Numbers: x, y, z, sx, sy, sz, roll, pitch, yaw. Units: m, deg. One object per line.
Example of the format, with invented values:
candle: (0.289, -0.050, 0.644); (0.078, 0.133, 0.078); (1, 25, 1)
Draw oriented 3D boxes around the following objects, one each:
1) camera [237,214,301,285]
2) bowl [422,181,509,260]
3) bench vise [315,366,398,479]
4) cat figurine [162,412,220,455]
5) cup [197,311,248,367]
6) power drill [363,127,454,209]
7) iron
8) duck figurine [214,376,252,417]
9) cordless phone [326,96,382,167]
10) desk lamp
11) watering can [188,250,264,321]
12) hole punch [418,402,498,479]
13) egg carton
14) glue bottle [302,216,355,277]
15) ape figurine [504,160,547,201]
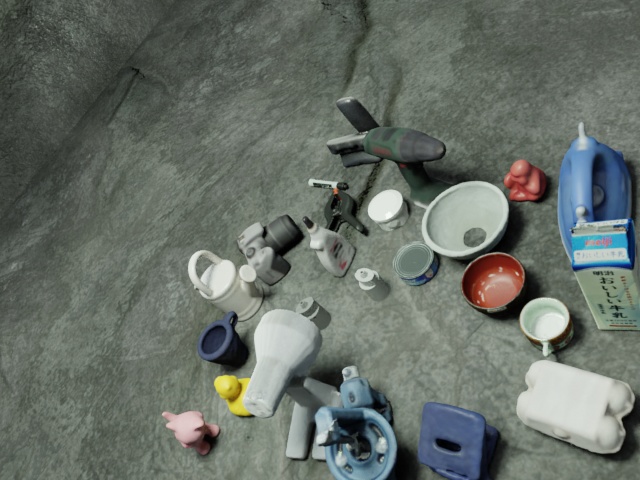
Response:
camera: (-0.115, 0.006, 1.336); (0.137, 0.101, 0.143); (-36, 43, 7)
bowl: (0.282, -0.025, 1.083); (0.167, 0.075, 0.167); (-20, 47, 23)
bench vise: (0.040, 0.293, 0.903); (0.121, 0.220, 0.207); (-38, 43, 6)
cat figurine: (-0.266, 0.374, 1.144); (0.127, 0.118, 0.067); (12, 65, 42)
cup: (-0.194, 0.220, 1.230); (0.091, 0.095, 0.118); (9, 63, 41)
power drill: (0.194, -0.149, 1.148); (0.076, 0.209, 0.228); (-52, 43, -9)
iron: (0.442, -0.063, 0.944); (0.118, 0.142, 0.258); (-6, 54, 33)
duck figurine: (-0.170, 0.305, 1.150); (0.104, 0.086, 0.077); (15, 67, 43)
cordless phone: (0.069, -0.267, 1.353); (0.147, 0.186, 0.094); (-10, 52, 31)
desk lamp: (-0.046, 0.254, 1.003); (0.117, 0.214, 0.203); (-11, 51, 30)
watering can: (-0.213, 0.091, 1.273); (0.172, 0.195, 0.100); (-28, 45, 16)
hole punch: (0.204, 0.308, 0.864); (0.108, 0.091, 0.101); (3, 60, 38)
egg carton: (0.362, 0.237, 0.819); (0.149, 0.070, 0.107); (10, 64, 41)
glue bottle: (0.011, 0.004, 1.190); (0.037, 0.174, 0.078); (4, 60, 39)
ape figurine: (0.381, -0.115, 1.068); (0.076, 0.092, 0.077); (-35, 43, 9)
